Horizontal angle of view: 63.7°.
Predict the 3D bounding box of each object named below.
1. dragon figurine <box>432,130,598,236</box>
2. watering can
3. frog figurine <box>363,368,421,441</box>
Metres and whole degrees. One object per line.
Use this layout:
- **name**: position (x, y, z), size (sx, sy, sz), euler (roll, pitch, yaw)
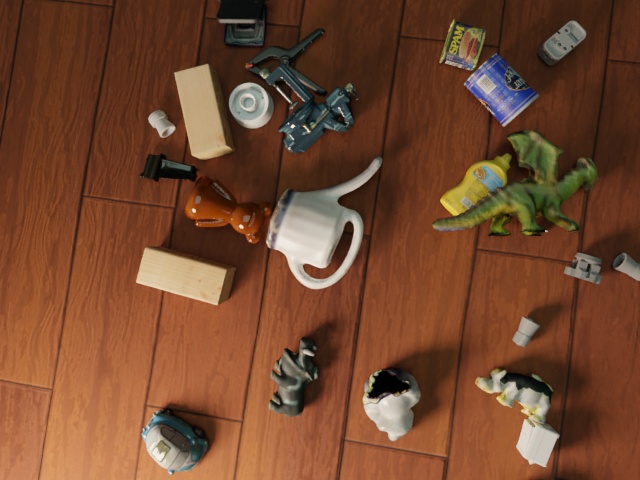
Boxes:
- **dragon figurine**: position (0.458, -0.129, 1.175), size (0.410, 0.122, 0.243), euler (3, 86, -10)
- **watering can**: position (0.004, -0.062, 1.227), size (0.225, 0.104, 0.348), euler (20, 89, 6)
- **frog figurine**: position (0.175, 0.382, 1.208), size (0.138, 0.125, 0.156), euler (-29, 122, -4)
